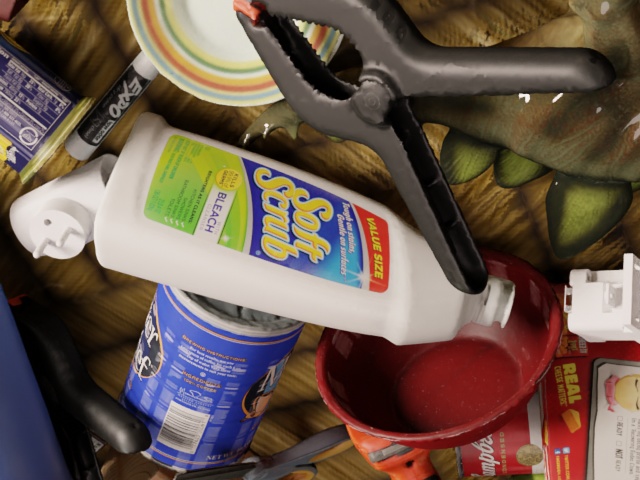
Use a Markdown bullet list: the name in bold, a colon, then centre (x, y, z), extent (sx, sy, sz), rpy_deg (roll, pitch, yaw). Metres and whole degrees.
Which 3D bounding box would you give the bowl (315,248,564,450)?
- **bowl**: centre (0.081, 0.079, 0.687), extent (0.162, 0.162, 0.055), rpy_deg (-13, 129, 15)

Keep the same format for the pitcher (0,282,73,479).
- **pitcher**: centre (-0.260, 0.086, 0.714), extent (0.149, 0.144, 0.243), rpy_deg (-17, 90, 27)

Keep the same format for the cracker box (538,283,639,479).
- **cracker box**: centre (0.248, 0.108, 0.674), extent (0.214, 0.164, 0.072), rpy_deg (-2, 142, 9)

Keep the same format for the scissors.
- **scissors**: centre (-0.028, 0.154, 0.760), extent (0.096, 0.016, 0.201), rpy_deg (-32, 159, 4)

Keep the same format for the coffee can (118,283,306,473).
- **coffee can**: centre (-0.074, 0.077, 0.735), extent (0.102, 0.102, 0.140), rpy_deg (20, 123, -6)

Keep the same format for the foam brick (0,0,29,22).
- **foam brick**: centre (-0.186, -0.177, 0.617), extent (0.053, 0.051, 0.078), rpy_deg (24, 123, -10)

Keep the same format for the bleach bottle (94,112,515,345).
- **bleach bottle**: centre (-0.004, 0.001, 0.658), extent (0.251, 0.102, 0.068), rpy_deg (15, 148, 3)

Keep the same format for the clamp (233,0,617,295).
- **clamp**: centre (0.045, -0.085, 0.572), extent (0.210, 0.036, 0.165), rpy_deg (42, 133, 9)

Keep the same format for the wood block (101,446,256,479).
- **wood block**: centre (-0.072, 0.231, 0.842), extent (0.090, 0.090, 0.206), rpy_deg (-37, 112, 26)

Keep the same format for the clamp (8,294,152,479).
- **clamp**: centre (-0.184, 0.117, 0.762), extent (0.172, 0.039, 0.120), rpy_deg (48, 129, 27)

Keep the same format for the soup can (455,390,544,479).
- **soup can**: centre (0.148, 0.134, 0.765), extent (0.102, 0.068, 0.068), rpy_deg (-4, 122, 9)

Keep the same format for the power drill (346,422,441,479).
- **power drill**: centre (0.079, 0.196, 0.777), extent (0.057, 0.184, 0.187), rpy_deg (-26, 100, -4)

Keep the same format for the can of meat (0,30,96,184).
- **can of meat**: centre (-0.192, -0.085, 0.651), extent (0.084, 0.102, 0.057), rpy_deg (39, 75, -14)

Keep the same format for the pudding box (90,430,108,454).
- **pudding box**: centre (-0.229, 0.141, 0.836), extent (0.113, 0.039, 0.090), rpy_deg (37, 120, -18)

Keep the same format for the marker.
- **marker**: centre (-0.123, -0.096, 0.680), extent (0.020, 0.020, 0.121), rpy_deg (38, 120, -16)
